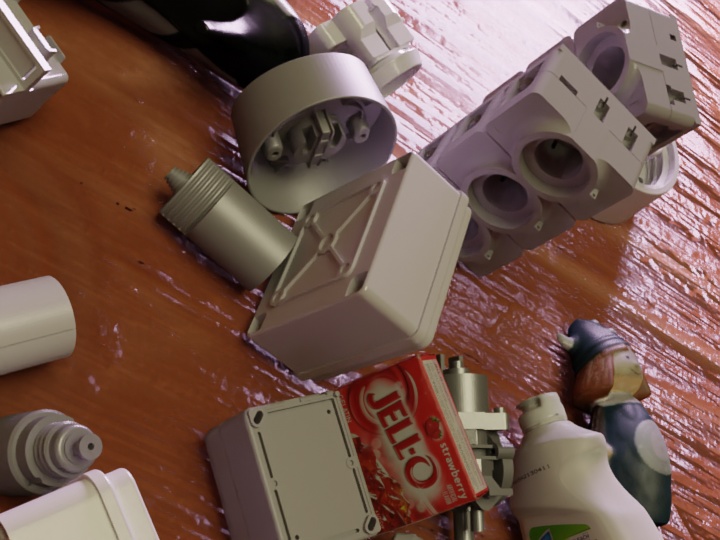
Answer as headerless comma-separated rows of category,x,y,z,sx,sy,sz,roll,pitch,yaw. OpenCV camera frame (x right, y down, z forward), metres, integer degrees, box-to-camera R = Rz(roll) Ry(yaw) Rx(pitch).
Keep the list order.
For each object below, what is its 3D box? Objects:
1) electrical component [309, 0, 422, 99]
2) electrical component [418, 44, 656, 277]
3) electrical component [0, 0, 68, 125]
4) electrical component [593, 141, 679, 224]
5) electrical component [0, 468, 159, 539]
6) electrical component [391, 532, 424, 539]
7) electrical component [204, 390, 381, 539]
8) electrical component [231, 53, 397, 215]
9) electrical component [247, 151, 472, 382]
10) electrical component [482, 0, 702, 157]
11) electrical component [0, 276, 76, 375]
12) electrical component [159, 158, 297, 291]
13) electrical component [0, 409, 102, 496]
electrical component,0.006,-0.149,0.741,0.078,0.058,0.057,-34,88,-41
electrical component,0.103,-0.064,0.710,0.089,0.150,0.061,42,50,-13
electrical component,-0.216,-0.134,0.568,0.121,0.079,0.063,55,27,-2
electrical component,0.208,-0.098,0.861,0.108,0.060,0.108,16,61,-30
electrical component,-0.131,0.138,0.471,0.057,0.113,0.078,-19,81,-37
electrical component,0.040,0.179,0.611,0.062,0.043,0.043,24,52,6
electrical component,-0.038,0.121,0.580,0.062,0.061,0.096,-7,74,-38
electrical component,-0.029,-0.085,0.662,0.099,0.099,0.064,-7,67,-38
electrical component,0.000,0.000,0.630,0.056,0.109,0.108,40,51,-25
electrical component,0.158,-0.114,0.773,0.062,0.150,0.089,10,64,-33
electrical component,-0.186,0.032,0.526,0.081,0.043,0.043,-15,78,-39
electrical component,-0.081,-0.030,0.631,0.081,0.043,0.043,42,51,-12
electrical component,-0.149,0.086,0.510,0.040,0.078,0.040,14,70,-43
